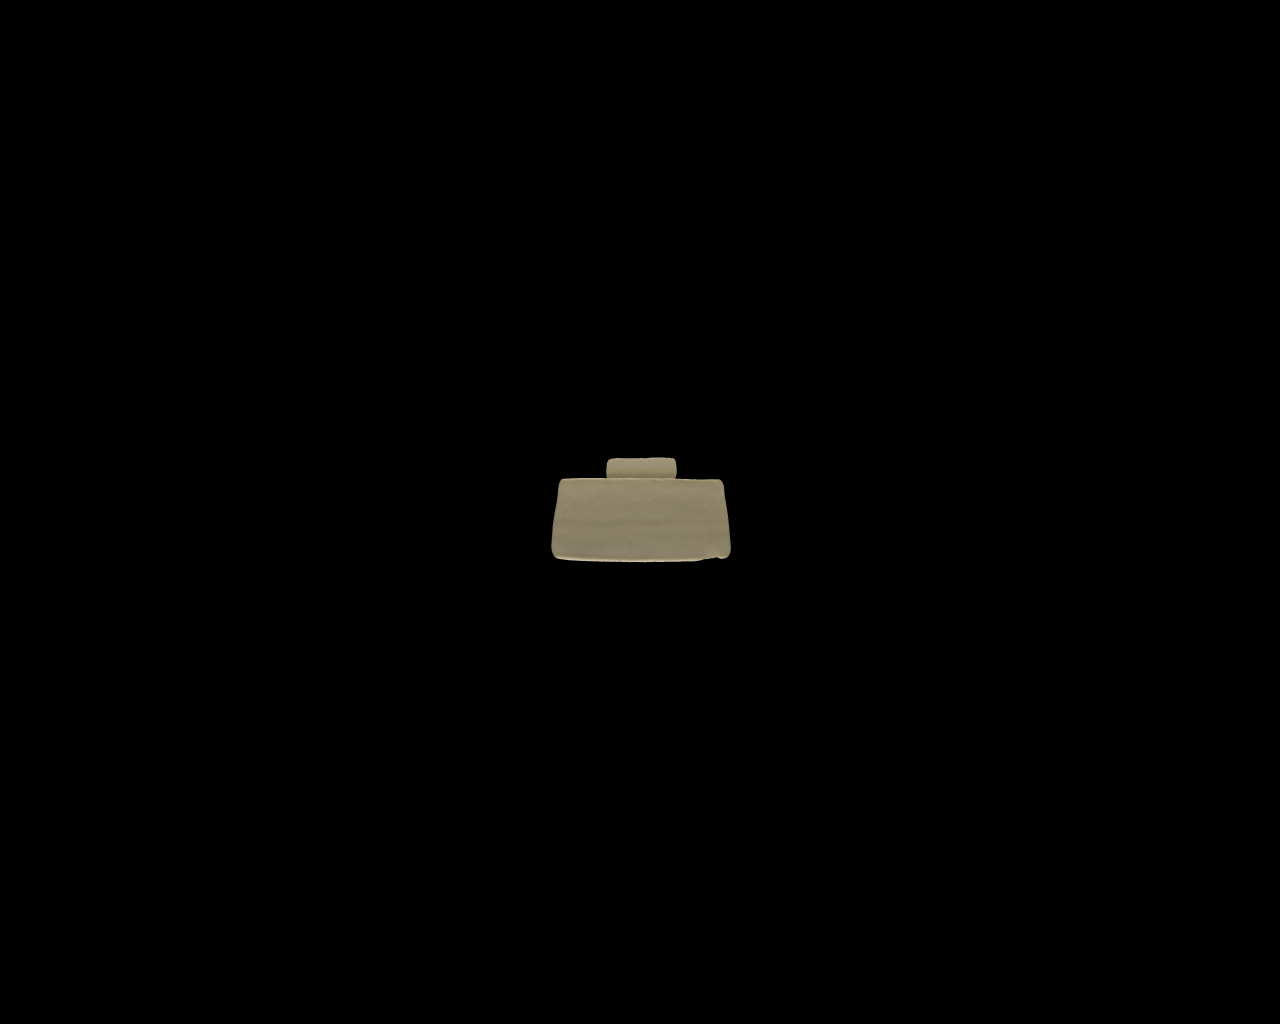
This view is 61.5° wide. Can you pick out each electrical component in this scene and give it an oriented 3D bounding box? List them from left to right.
[{"bbox_3d":[0.001,-0.003,0.650,0.108,0.060,0.108,0,0,0],"label":"electrical component"}]
